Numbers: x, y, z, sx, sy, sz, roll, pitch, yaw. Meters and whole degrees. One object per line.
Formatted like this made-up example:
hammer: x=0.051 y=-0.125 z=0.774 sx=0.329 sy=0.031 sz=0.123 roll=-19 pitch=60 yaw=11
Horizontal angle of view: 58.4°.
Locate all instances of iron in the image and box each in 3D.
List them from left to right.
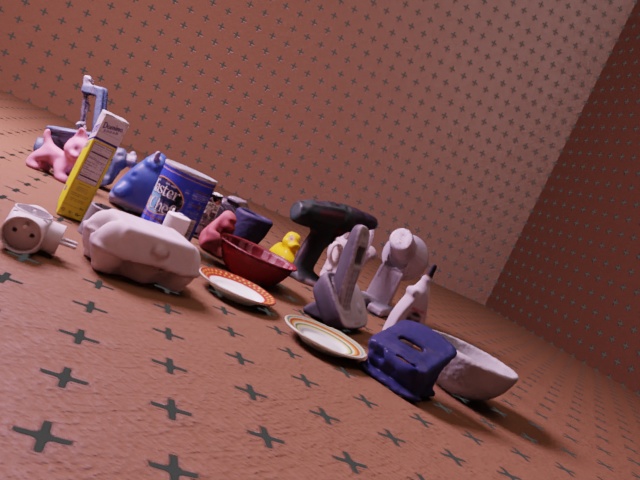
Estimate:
iron: x=-0.372 y=-0.133 z=1.260 sx=0.119 sy=0.141 sz=0.258 roll=24 pitch=4 yaw=-14

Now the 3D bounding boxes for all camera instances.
camera: x=-0.254 y=-0.073 z=1.491 sx=0.143 sy=0.101 sz=0.137 roll=27 pitch=4 yaw=16

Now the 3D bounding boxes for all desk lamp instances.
desk lamp: x=0.182 y=0.076 z=1.425 sx=0.117 sy=0.213 sz=0.204 roll=27 pitch=5 yaw=19

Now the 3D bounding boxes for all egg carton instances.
egg carton: x=-0.235 y=0.014 z=0.758 sx=0.151 sy=0.069 sz=0.107 roll=22 pitch=6 yaw=-40

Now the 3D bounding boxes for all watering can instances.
watering can: x=0.086 y=0.030 z=1.556 sx=0.100 sy=0.194 sz=0.173 roll=27 pitch=5 yaw=19

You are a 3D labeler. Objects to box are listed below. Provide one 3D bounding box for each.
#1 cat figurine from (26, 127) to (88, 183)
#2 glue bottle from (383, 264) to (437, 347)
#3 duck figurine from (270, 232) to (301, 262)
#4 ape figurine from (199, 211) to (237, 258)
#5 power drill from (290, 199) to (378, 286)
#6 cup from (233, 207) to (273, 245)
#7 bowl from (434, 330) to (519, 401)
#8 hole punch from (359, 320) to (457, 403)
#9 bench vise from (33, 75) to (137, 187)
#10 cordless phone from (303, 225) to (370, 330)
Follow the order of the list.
cat figurine: x=-0.518 y=-0.182 z=1.181 sx=0.128 sy=0.118 sz=0.067 roll=25 pitch=4 yaw=-2
glue bottle: x=0.190 y=0.126 z=1.143 sx=0.078 sy=0.173 sz=0.037 roll=22 pitch=5 yaw=-34
duck figurine: x=-0.082 y=0.019 z=1.453 sx=0.078 sy=0.086 sz=0.104 roll=23 pitch=5 yaw=-30
ape figurine: x=-0.200 y=-0.016 z=1.166 sx=0.076 sy=0.092 sz=0.078 roll=28 pitch=5 yaw=33
power drill: x=0.012 y=0.005 z=1.347 sx=0.230 sy=0.208 sz=0.075 roll=22 pitch=5 yaw=-36
cup: x=-0.173 y=-0.021 z=1.357 sx=0.092 sy=0.095 sz=0.117 roll=24 pitch=5 yaw=-20
bowl: x=0.237 y=0.218 z=0.951 sx=0.167 sy=0.075 sz=0.167 roll=25 pitch=4 yaw=-2
hole punch: x=0.129 y=0.169 z=0.824 sx=0.108 sy=0.091 sz=0.101 roll=28 pitch=5 yaw=34
bench vise: x=-0.509 y=-0.244 z=1.300 sx=0.208 sy=0.220 sz=0.121 roll=23 pitch=5 yaw=-30
cordless phone: x=0.061 y=0.067 z=1.032 sx=0.094 sy=0.185 sz=0.148 roll=27 pitch=5 yaw=22
